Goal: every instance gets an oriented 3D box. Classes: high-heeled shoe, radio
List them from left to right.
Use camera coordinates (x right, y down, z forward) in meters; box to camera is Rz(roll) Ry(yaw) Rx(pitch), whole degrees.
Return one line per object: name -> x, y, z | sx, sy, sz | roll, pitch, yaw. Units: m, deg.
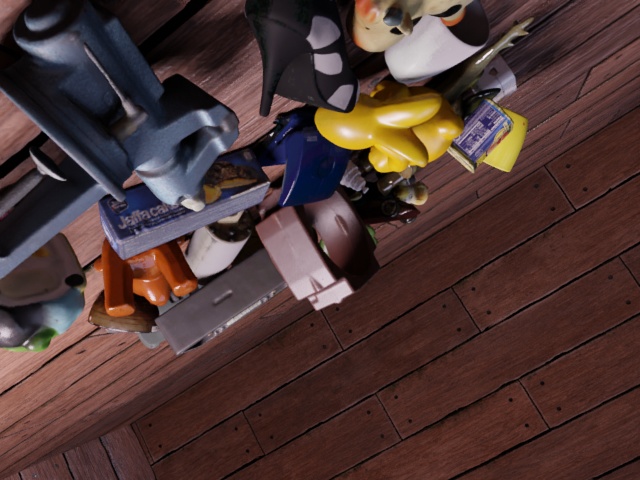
radio -> -0.149, 0.099, 0.904 | 0.230, 0.073, 0.131 | -33, 173, -4
high-heeled shoe -> -0.001, -0.196, 0.508 | 0.249, 0.086, 0.145 | -47, 156, -61

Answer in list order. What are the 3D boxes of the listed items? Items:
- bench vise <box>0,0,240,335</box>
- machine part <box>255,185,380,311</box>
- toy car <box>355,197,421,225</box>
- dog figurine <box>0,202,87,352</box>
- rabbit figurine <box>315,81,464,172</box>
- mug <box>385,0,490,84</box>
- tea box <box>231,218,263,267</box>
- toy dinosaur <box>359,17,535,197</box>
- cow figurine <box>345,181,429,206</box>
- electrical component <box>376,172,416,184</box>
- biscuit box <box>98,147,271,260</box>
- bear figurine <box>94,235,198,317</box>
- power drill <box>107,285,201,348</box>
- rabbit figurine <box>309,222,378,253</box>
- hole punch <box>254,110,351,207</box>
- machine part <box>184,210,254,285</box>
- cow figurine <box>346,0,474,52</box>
bench vise -> -0.182, -0.052, 0.407 | 0.240, 0.129, 0.223 | -46, 163, -12
machine part -> -0.002, -0.003, 0.866 | 0.087, 0.201, 0.201 | -32, 180, 27
toy car -> 0.088, -0.049, 1.010 | 0.202, 0.053, 0.089 | -9, 166, 35
dog figurine -> -0.316, 0.070, 0.523 | 0.108, 0.192, 0.219 | -27, 154, -46
rabbit figurine -> 0.081, -0.136, 0.665 | 0.173, 0.163, 0.121 | 1, 108, -32
mug -> 0.132, -0.230, 0.616 | 0.109, 0.080, 0.107 | -29, -178, -38
tea box -> -0.113, 0.020, 1.055 | 0.098, 0.068, 0.169 | -32, 167, 8
toy dinosaur -> 0.174, -0.185, 0.845 | 0.198, 0.105, 0.471 | -36, 178, -10
cow figurine -> 0.124, -0.091, 1.065 | 0.167, 0.068, 0.098 | -7, 175, 33
electrical component -> 0.169, -0.131, 1.170 | 0.075, 0.048, 0.119 | -33, 169, 10
biscuit box -> -0.165, -0.048, 0.665 | 0.203, 0.059, 0.063 | -26, 168, -26
bear figurine -> -0.238, 0.053, 0.750 | 0.120, 0.132, 0.195 | -18, 159, -17
power drill -> -0.322, 0.145, 1.069 | 0.232, 0.086, 0.207 | -26, 160, -31
rabbit figurine -> 0.017, 0.013, 1.139 | 0.170, 0.159, 0.121 | -49, 168, -6
hole punch -> -0.014, -0.110, 0.718 | 0.142, 0.092, 0.116 | -13, 155, -46
machine part -> -0.166, 0.008, 0.851 | 0.079, 0.079, 0.243 | -23, 165, -34
cow figurine -> 0.106, -0.240, 0.477 | 0.195, 0.085, 0.127 | -34, 174, 25
